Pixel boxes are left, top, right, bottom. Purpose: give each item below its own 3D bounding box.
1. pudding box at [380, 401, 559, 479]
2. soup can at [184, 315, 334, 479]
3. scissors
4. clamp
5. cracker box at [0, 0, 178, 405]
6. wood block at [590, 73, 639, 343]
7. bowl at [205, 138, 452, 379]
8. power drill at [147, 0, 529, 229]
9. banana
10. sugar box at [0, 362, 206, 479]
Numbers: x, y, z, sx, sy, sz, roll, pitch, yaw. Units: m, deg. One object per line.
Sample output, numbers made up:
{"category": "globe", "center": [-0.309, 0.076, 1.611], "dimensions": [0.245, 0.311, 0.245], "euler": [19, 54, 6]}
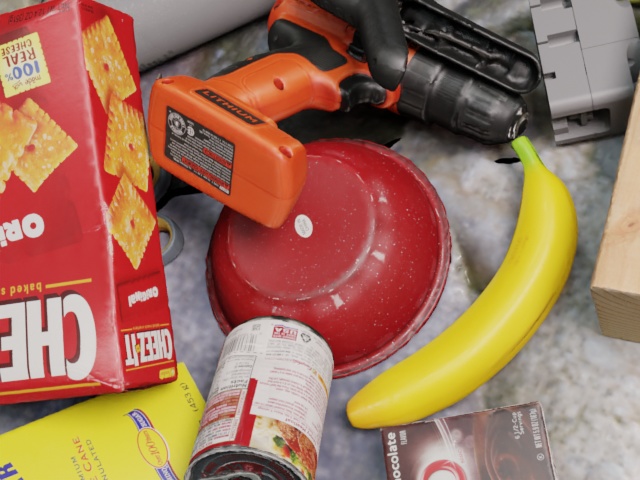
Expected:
{"category": "pudding box", "center": [0.085, 0.150, 0.569], "dimensions": [0.090, 0.039, 0.113], "euler": [-12, 67, 14]}
{"category": "soup can", "center": [-0.031, 0.099, 0.590], "dimensions": [0.068, 0.068, 0.102], "euler": [-8, 37, 16]}
{"category": "scissors", "center": [-0.183, -0.018, 0.738], "dimensions": [0.202, 0.016, 0.096], "euler": [3, 69, 20]}
{"category": "clamp", "center": [0.050, -0.133, 0.626], "dimensions": [0.039, 0.120, 0.171], "euler": [-61, 41, 29]}
{"category": "cracker box", "center": [-0.179, -0.014, 0.607], "dimensions": [0.164, 0.072, 0.214], "euler": [-9, 86, 20]}
{"category": "wood block", "center": [0.215, -0.049, 0.573], "dimensions": [0.090, 0.090, 0.206], "euler": [11, 73, 22]}
{"category": "bowl", "center": [-0.004, 0.001, 0.648], "dimensions": [0.162, 0.055, 0.162], "euler": [-6, 68, 16]}
{"category": "power drill", "center": [0.007, -0.078, 0.625], "dimensions": [0.185, 0.057, 0.187], "euler": [28, 41, 25]}
{"category": "banana", "center": [0.094, 0.037, 0.612], "dimensions": [0.070, 0.037, 0.198], "euler": [29, 82, 32]}
{"category": "sugar box", "center": [-0.139, 0.145, 0.602], "dimensions": [0.176, 0.048, 0.093], "euler": [-20, 61, -24]}
